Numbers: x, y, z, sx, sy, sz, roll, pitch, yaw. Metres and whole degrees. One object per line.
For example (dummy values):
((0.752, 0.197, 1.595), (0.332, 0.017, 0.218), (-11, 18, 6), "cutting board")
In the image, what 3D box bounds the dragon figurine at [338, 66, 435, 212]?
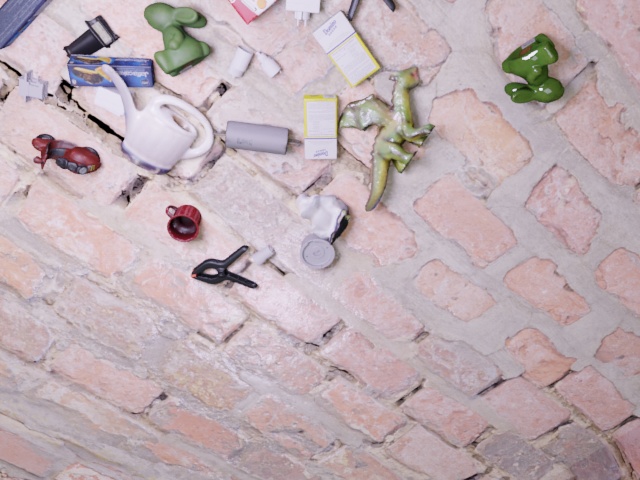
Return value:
((0.163, -0.291, 1.436), (0.243, 0.124, 0.405), (36, 111, -1), "dragon figurine")

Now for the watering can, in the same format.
((-0.454, -0.301, 1.364), (0.344, 0.106, 0.222), (27, 114, -37), "watering can")

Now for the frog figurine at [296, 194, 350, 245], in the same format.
((0.005, -0.078, 1.543), (0.161, 0.124, 0.134), (31, 130, 22), "frog figurine")
